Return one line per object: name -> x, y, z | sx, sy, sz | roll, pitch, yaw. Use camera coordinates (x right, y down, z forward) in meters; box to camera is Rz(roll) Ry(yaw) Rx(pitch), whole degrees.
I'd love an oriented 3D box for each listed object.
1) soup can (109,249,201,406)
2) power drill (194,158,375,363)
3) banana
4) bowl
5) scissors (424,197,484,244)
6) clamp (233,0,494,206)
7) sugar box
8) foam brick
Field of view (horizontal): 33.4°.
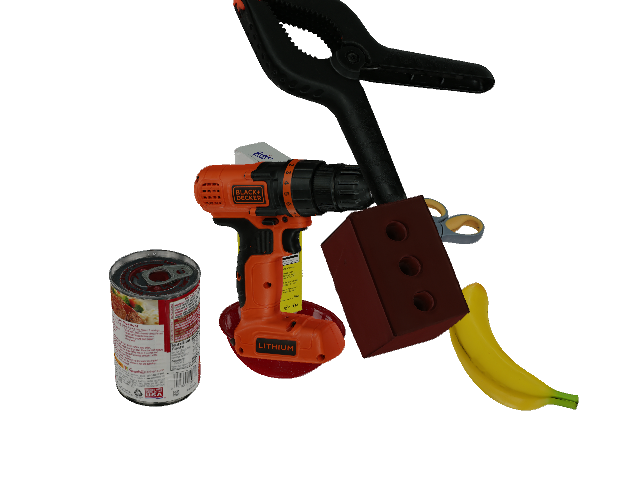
soup can -> -0.125, 0.067, 0.819 | 0.068, 0.102, 0.068 | 2, 29, -2
power drill -> -0.024, 0.017, 0.987 | 0.185, 0.188, 0.057 | 2, 15, 28
banana -> 0.153, 0.097, 0.957 | 0.069, 0.037, 0.198 | 5, 28, -22
bowl -> -0.050, 0.130, 1.362 | 0.162, 0.055, 0.162 | 5, 23, -2
scissors -> 0.114, -0.013, 1.228 | 0.201, 0.016, 0.096 | -12, 40, -46
clamp -> 0.019, -0.120, 0.809 | 0.210, 0.164, 0.036 | 31, -32, -5
sugar box -> -0.058, -0.012, 1.190 | 0.048, 0.176, 0.093 | -15, 28, -26
foam brick -> 0.043, 0.022, 0.631 | 0.052, 0.078, 0.051 | -15, -14, -26
